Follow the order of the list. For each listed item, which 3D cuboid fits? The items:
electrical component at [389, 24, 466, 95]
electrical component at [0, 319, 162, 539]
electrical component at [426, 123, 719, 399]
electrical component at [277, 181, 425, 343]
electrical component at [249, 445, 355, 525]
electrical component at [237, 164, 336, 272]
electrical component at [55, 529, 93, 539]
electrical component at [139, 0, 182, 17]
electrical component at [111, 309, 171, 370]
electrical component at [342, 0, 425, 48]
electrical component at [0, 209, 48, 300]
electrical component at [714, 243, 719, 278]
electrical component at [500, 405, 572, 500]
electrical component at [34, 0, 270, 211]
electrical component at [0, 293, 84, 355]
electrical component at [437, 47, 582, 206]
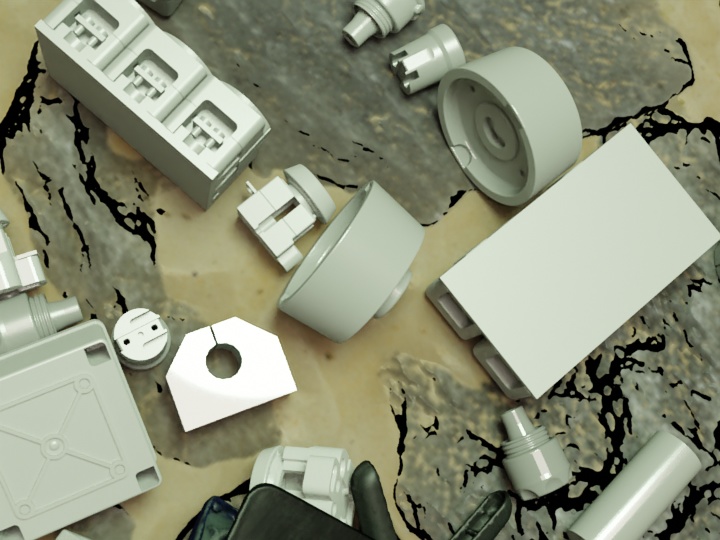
[{"bbox_3d":[0.050,-0.156,0.801,0.046,0.040,0.040,-27,86,-8],"label":"electrical component"},{"bbox_3d":[-0.195,0.103,0.681,0.109,0.056,0.108,-22,107,-14],"label":"electrical component"},{"bbox_3d":[0.152,-0.004,0.781,0.186,0.060,0.105,-38,89,-15],"label":"electrical component"},{"bbox_3d":[0.000,0.000,0.731,0.060,0.108,0.108,37,75,-9],"label":"electrical component"},{"bbox_3d":[-0.039,0.147,0.713,0.057,0.078,0.058,3,59,14],"label":"electrical component"},{"bbox_3d":[-0.051,-0.042,0.758,0.055,0.048,0.066,-39,88,-7],"label":"electrical component"},{"bbox_3d":[-0.159,0.201,0.672,0.096,0.061,0.061,18,73,32],"label":"electrical component"},{"bbox_3d":[-0.134,-0.235,0.772,0.050,0.056,0.089,33,76,-3],"label":"electrical component"},{"bbox_3d":[-0.147,0.046,0.723,0.040,0.046,0.040,2,80,-11],"label":"electrical component"},{"bbox_3d":[0.014,-0.192,0.799,0.048,0.048,0.062,45,82,0],"label":"electrical component"},{"bbox_3d":[-0.254,-0.007,0.708,0.078,0.058,0.057,-19,86,-13],"label":"electrical component"},{"bbox_3d":[0.316,-0.011,0.818,0.080,0.051,0.080,2,79,-10],"label":"electrical component"},{"bbox_3d":[0.120,0.127,0.760,0.043,0.043,0.062,-23,83,-14],"label":"electrical component"},{"bbox_3d":[-0.139,-0.121,0.733,0.150,0.089,0.061,41,75,-1],"label":"electrical component"},{"bbox_3d":[-0.216,0.035,0.714,0.062,0.043,0.043,-19,84,-14],"label":"electrical component"},{"bbox_3d":[0.112,-0.107,0.771,0.060,0.108,0.108,-31,87,-20],"label":"electrical component"}]
